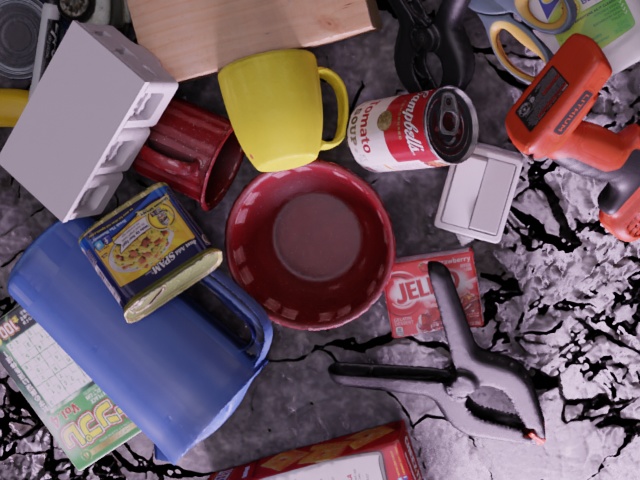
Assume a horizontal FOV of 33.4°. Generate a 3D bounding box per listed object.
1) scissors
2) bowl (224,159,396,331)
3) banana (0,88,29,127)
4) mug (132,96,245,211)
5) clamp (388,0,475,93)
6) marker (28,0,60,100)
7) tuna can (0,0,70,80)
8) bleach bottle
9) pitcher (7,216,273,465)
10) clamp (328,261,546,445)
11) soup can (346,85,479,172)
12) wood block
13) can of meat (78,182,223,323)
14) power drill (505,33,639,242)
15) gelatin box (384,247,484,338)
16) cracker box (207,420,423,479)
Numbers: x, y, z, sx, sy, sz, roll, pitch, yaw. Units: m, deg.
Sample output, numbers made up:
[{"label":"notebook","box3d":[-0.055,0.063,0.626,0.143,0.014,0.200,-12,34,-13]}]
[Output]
[{"label":"scissors","box3d":[0.145,-0.224,0.927,0.202,0.016,0.096,53,134,12]},{"label":"bowl","box3d":[-0.007,0.001,1.010,0.162,0.055,0.162,2,100,9]},{"label":"banana","box3d":[-0.321,-0.115,1.051,0.198,0.037,0.069,3,99,9]},{"label":"mug","box3d":[-0.126,-0.082,0.988,0.081,0.117,0.093,24,112,9]},{"label":"clamp","box3d":[0.106,-0.189,0.944,0.120,0.039,0.171,6,121,45]},{"label":"marker","box3d":[-0.256,-0.189,1.001,0.020,0.020,0.121,13,101,7]},{"label":"tuna can","box3d":[-0.287,-0.197,1.033,0.086,0.033,0.086,2,100,9]},{"label":"bleach bottle","box3d":[0.196,-0.254,0.932,0.103,0.068,0.251,-30,91,14]},{"label":"pitcher","box3d":[-0.170,0.080,1.017,0.243,0.145,0.149,42,65,3]},{"label":"clamp","box3d":[0.123,0.132,1.007,0.210,0.036,0.165,42,118,-13]},{"label":"soup can","box3d":[0.081,-0.097,0.948,0.102,0.068,0.068,-2,102,49]},{"label":"wood block","box3d":[-0.057,-0.208,0.965,0.206,0.090,0.090,-13,97,11]},{"label":"can of meat","box3d":[-0.152,0.010,0.949,0.102,0.057,0.084,-34,78,-12]},{"label":"power drill","box3d":[0.266,-0.099,0.904,0.187,0.057,0.185,25,113,-29]},{"label":"gelatin box","box3d":[0.106,0.050,1.014,0.089,0.030,0.073,-9,98,10]},{"label":"cracker box","box3d":[0.006,0.287,1.051,0.214,0.072,0.164,-18,95,13]}]
